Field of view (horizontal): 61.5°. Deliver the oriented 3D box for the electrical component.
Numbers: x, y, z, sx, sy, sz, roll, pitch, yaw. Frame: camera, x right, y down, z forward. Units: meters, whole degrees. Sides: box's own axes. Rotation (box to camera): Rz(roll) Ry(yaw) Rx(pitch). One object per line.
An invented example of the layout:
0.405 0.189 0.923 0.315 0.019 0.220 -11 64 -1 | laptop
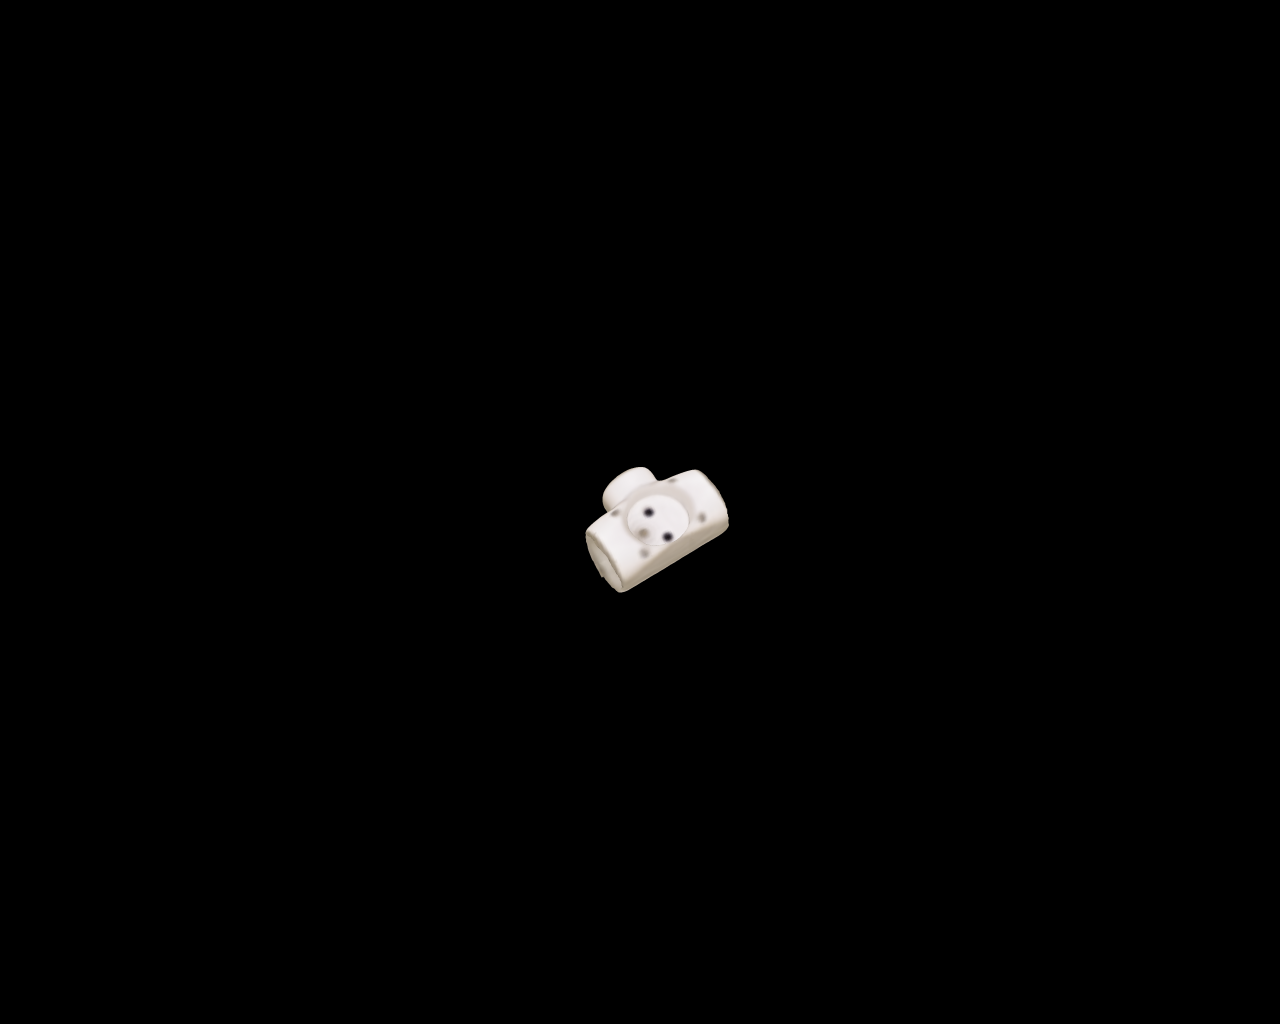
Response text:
0.001 -0.003 0.650 0.077 0.079 0.044 -30 -23 -14 | electrical component
